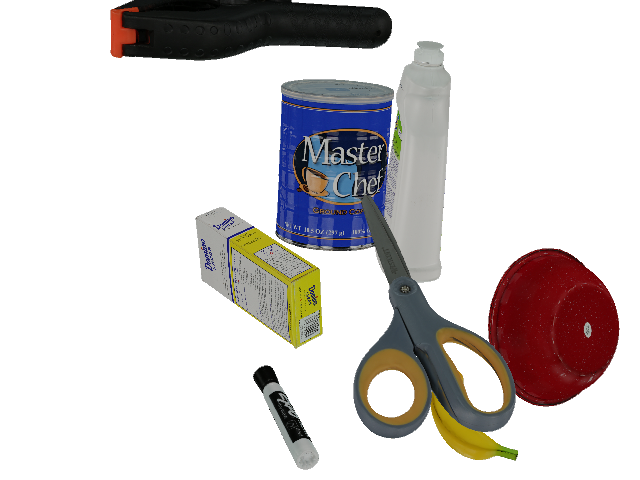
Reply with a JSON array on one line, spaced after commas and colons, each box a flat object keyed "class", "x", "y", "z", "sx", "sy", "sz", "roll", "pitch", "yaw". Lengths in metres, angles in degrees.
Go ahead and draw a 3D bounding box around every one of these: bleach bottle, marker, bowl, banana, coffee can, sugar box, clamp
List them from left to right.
[{"class": "clamp", "x": -0.055, "y": -0.140, "z": 0.665, "sx": 0.171, "sy": 0.039, "sz": 0.120, "roll": -7, "pitch": 22, "yaw": -27}, {"class": "sugar box", "x": -0.070, "y": 0.038, "z": 1.194, "sx": 0.048, "sy": 0.093, "sz": 0.176, "roll": -24, "pitch": 40, "yaw": -30}, {"class": "marker", "x": -0.030, "y": 0.139, "z": 0.860, "sx": 0.020, "sy": 0.020, "sz": 0.121, "roll": 0, "pitch": 28, "yaw": -22}, {"class": "coffee can", "x": 0.012, "y": -0.072, "z": 0.984, "sx": 0.103, "sy": 0.140, "sz": 0.103, "roll": 3, "pitch": 16, "yaw": -1}, {"class": "bleach bottle", "x": 0.106, "y": -0.087, "z": 1.155, "sx": 0.068, "sy": 0.251, "sz": 0.102, "roll": 1, "pitch": 26, "yaw": -9}, {"class": "banana", "x": 0.167, "y": 0.211, "z": 1.280, "sx": 0.069, "sy": 0.037, "sz": 0.198, "roll": 10, "pitch": 20, "yaw": -18}, {"class": "bowl", "x": 0.246, "y": 0.088, "z": 1.067, "sx": 0.161, "sy": 0.162, "sz": 0.055, "roll": 0, "pitch": -1, "yaw": -31}]

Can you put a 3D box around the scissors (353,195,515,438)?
[{"class": "scissors", "x": 0.037, "y": 0.044, "z": 0.630, "sx": 0.096, "sy": 0.016, "sz": 0.202, "roll": -22, "pitch": 45, "yaw": -18}]
